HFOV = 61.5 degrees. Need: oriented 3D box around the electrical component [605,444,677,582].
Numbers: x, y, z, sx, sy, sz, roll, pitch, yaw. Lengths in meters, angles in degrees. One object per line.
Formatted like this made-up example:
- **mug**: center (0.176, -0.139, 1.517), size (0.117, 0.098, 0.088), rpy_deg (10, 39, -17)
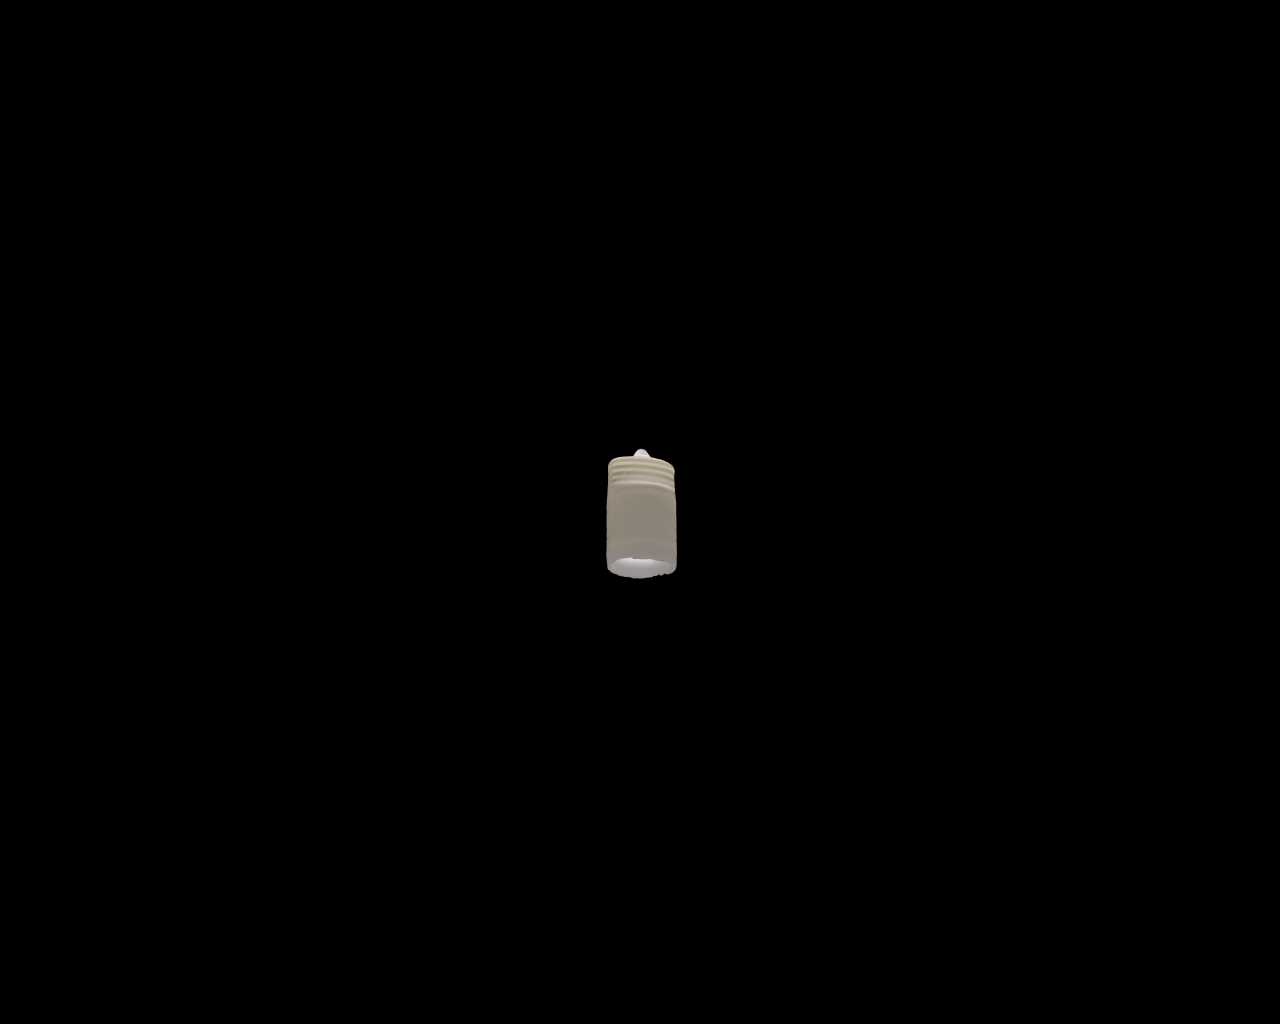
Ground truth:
- **electrical component**: center (0.001, -0.003, 0.650), size (0.043, 0.081, 0.043), rpy_deg (0, -20, 0)
